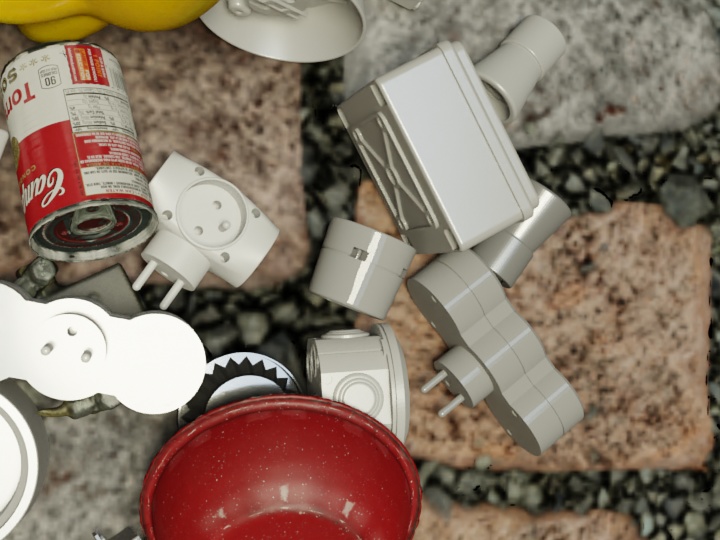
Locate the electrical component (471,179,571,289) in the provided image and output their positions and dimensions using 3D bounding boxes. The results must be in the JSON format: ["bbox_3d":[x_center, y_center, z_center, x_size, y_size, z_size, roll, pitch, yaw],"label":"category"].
[{"bbox_3d":[0.098,-0.021,0.682,0.044,0.044,0.065,37,84,-12],"label":"electrical component"}]

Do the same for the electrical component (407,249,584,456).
[{"bbox_3d":[0.071,0.060,0.666,0.074,0.052,0.138,-37,98,-13],"label":"electrical component"}]

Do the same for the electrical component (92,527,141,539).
[{"bbox_3d":[-0.141,0.182,0.609,0.055,0.048,0.066,-34,97,-21],"label":"electrical component"}]

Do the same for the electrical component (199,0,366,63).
[{"bbox_3d":[-0.046,-0.164,0.618,0.099,0.099,0.064,1,82,-15],"label":"electrical component"}]

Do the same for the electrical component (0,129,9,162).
[{"bbox_3d":[-0.227,-0.033,0.573,0.047,0.076,0.083,20,67,-19],"label":"electrical component"}]

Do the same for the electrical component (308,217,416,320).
[{"bbox_3d":[0.000,0.000,0.648,0.055,0.055,0.047,22,87,-14],"label":"electrical component"}]

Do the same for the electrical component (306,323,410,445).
[{"bbox_3d":[-0.002,0.072,0.632,0.051,0.080,0.080,-3,89,-10],"label":"electrical component"}]

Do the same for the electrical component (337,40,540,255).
[{"bbox_3d":[0.042,-0.068,0.633,0.056,0.109,0.108,-29,96,-12],"label":"electrical component"}]

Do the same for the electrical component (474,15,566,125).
[{"bbox_3d":[0.101,-0.131,0.686,0.044,0.044,0.065,45,73,-10],"label":"electrical component"}]

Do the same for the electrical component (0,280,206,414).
[{"bbox_3d":[-0.148,0.040,0.547,0.138,0.074,0.052,12,89,-11],"label":"electrical component"}]

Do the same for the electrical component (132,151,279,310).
[{"bbox_3d":[-0.100,-0.015,0.623,0.077,0.044,0.079,37,73,-12],"label":"electrical component"}]

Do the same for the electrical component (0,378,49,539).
[{"bbox_3d":[-0.224,0.105,0.579,0.108,0.060,0.108,0,88,-15],"label":"electrical component"}]

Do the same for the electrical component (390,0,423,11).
[{"bbox_3d":[0.031,-0.220,0.658,0.061,0.062,0.096,23,83,-14],"label":"electrical component"}]
